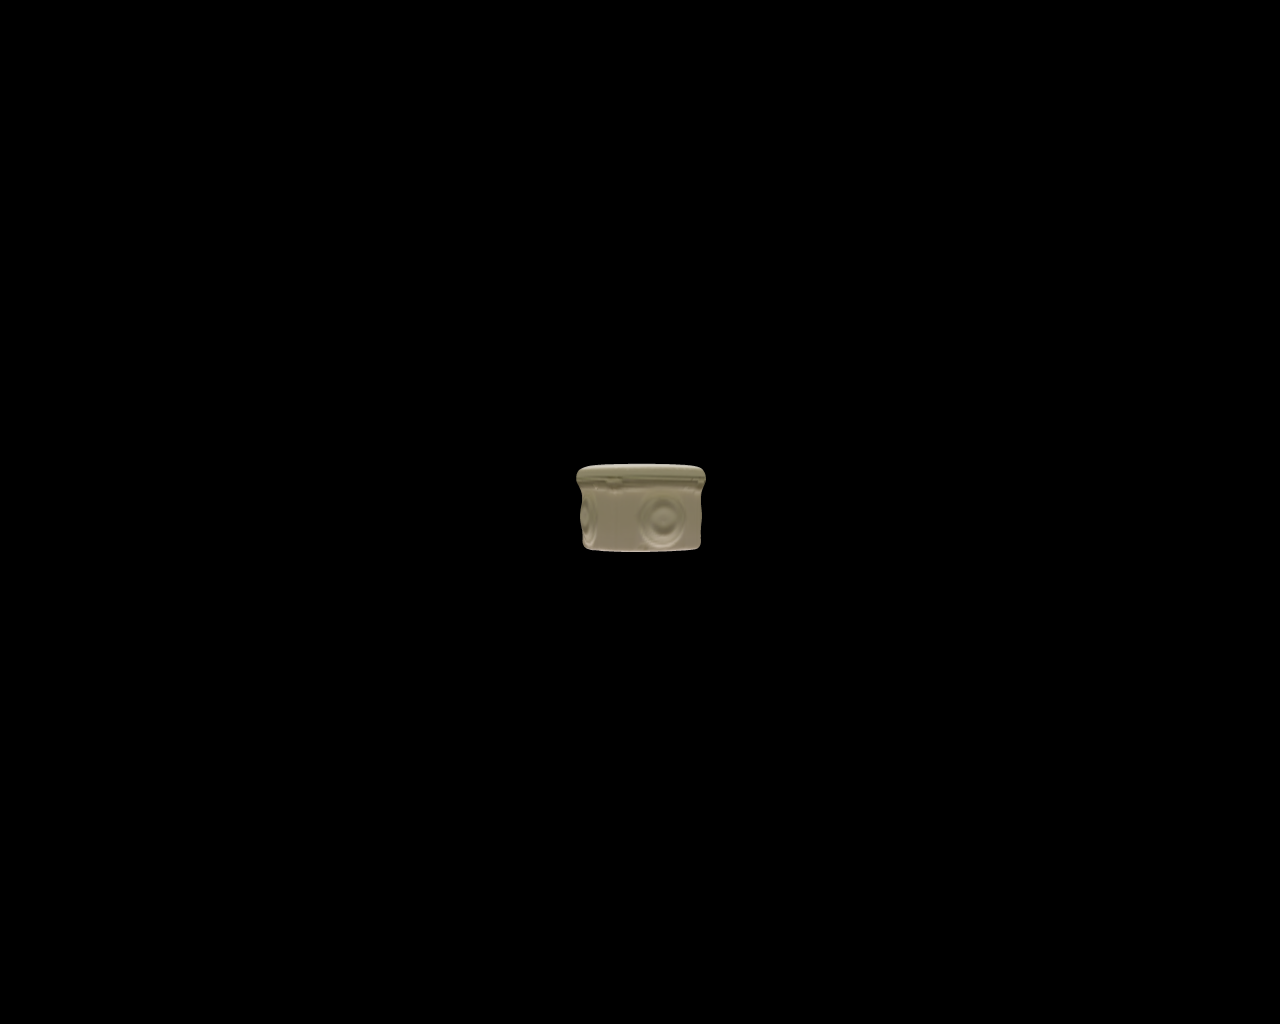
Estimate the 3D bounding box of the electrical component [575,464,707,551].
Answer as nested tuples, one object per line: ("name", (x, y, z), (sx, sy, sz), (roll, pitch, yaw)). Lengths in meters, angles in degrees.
("electrical component", (0.001, -0.003, 0.650), (0.080, 0.051, 0.080), (0, 0, 0))
